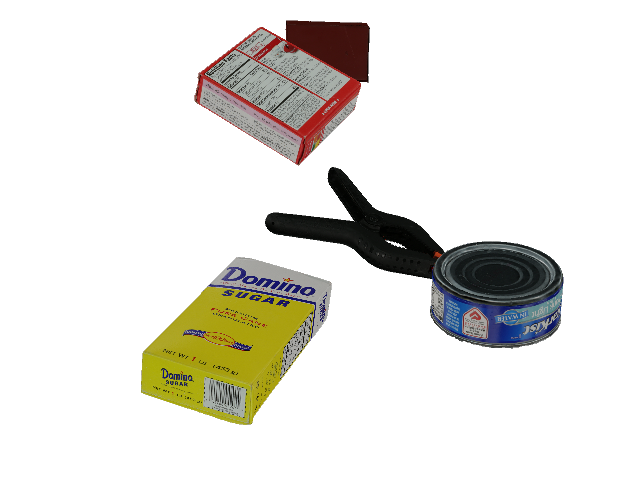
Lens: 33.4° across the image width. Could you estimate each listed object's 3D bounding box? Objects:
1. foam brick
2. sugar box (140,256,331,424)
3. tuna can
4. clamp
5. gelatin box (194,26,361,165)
[{"bbox_3d":[0.006,-0.175,0.987,0.078,0.051,0.053,2,15,-1],"label":"foam brick"},{"bbox_3d":[-0.063,0.075,0.867,0.093,0.048,0.176,15,31,14],"label":"sugar box"},{"bbox_3d":[0.115,0.033,0.698,0.086,0.034,0.086,-1,27,0],"label":"tuna can"},{"bbox_3d":[0.049,-0.009,1.258,0.210,0.036,0.164,32,39,23],"label":"clamp"},{"bbox_3d":[-0.029,-0.100,0.726,0.089,0.030,0.073,31,50,13],"label":"gelatin box"}]
